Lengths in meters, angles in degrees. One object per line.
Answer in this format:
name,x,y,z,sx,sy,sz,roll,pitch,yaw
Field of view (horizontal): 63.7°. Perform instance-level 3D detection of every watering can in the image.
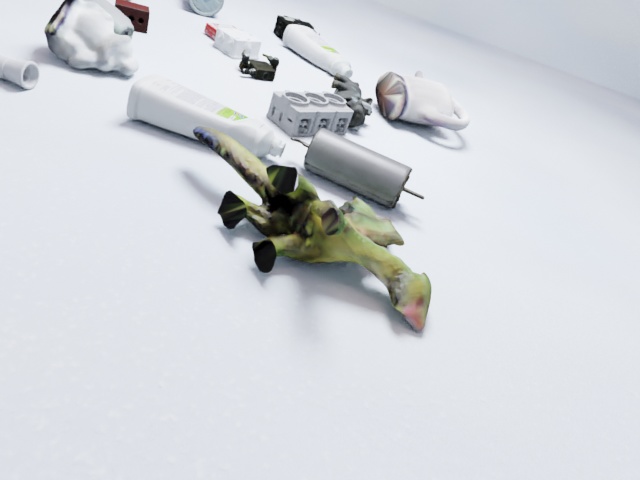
watering can,0.238,-0.367,1.303,0.224,0.102,0.355,5,35,-21

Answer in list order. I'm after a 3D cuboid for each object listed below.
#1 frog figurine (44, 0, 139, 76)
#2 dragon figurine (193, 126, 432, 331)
frog figurine,-0.417,-0.369,0.962,0.157,0.121,0.141,37,40,-39
dragon figurine,0.002,-0.036,0.711,0.242,0.120,0.417,11,31,-47
